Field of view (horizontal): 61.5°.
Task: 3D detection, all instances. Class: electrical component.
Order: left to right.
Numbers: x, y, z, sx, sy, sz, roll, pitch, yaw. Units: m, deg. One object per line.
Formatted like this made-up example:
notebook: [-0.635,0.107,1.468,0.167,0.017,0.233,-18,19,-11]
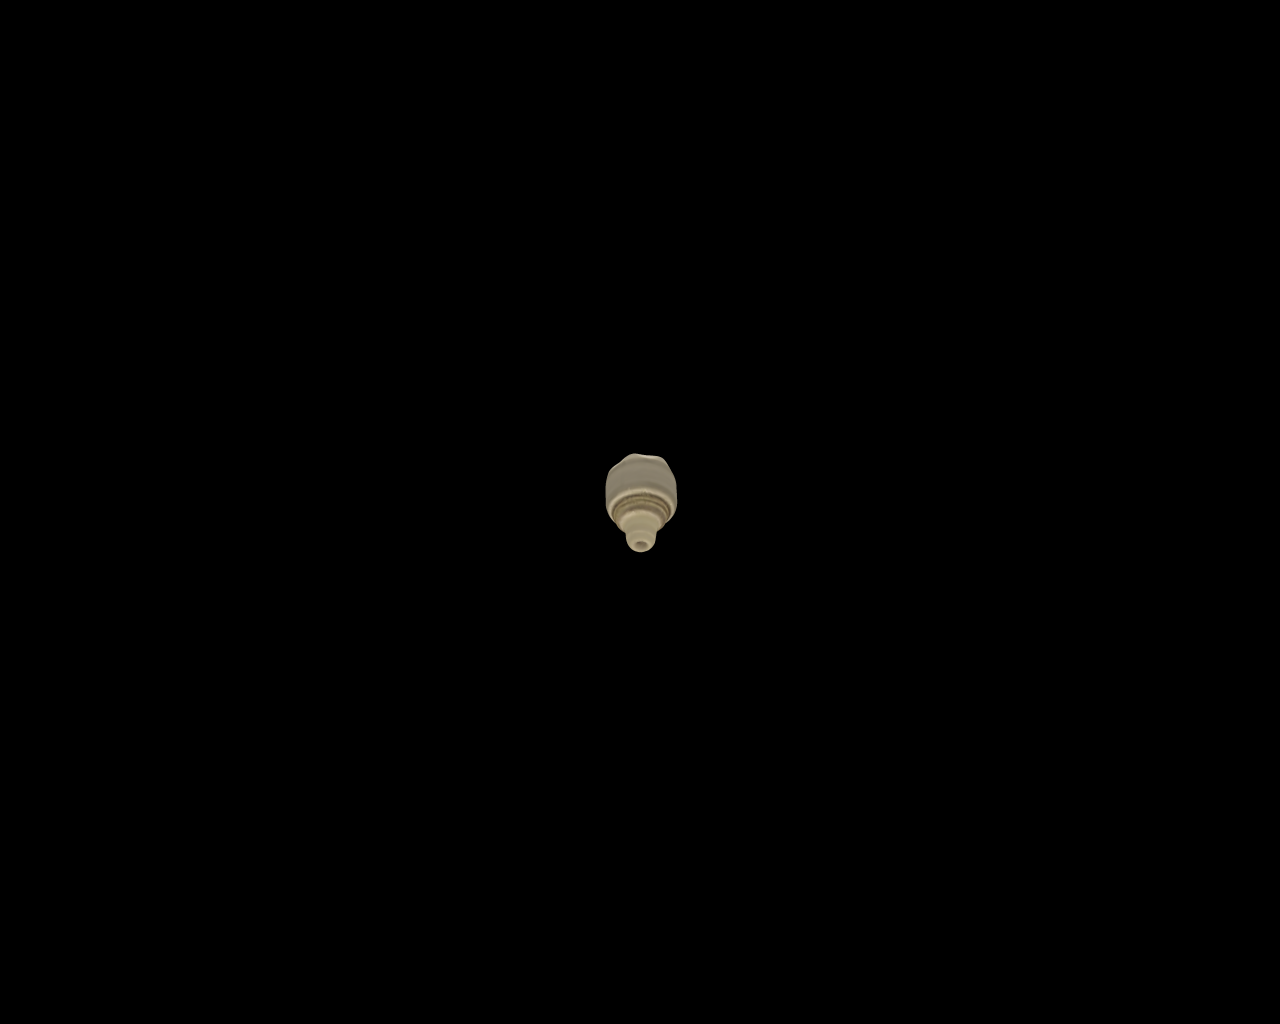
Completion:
electrical component: [0.001,-0.003,0.650,0.043,0.062,0.043,0,-41,0]
